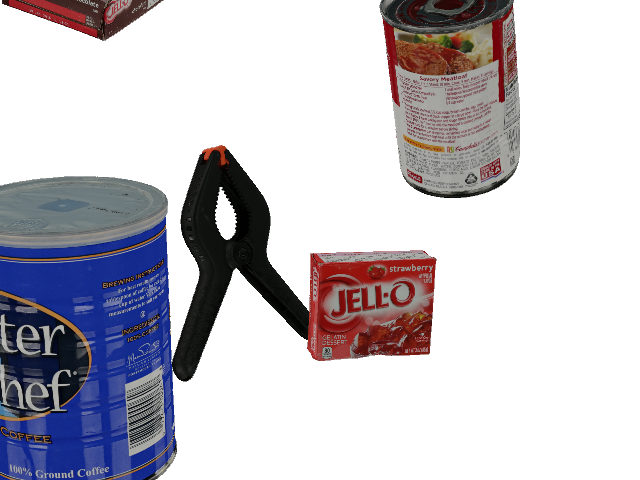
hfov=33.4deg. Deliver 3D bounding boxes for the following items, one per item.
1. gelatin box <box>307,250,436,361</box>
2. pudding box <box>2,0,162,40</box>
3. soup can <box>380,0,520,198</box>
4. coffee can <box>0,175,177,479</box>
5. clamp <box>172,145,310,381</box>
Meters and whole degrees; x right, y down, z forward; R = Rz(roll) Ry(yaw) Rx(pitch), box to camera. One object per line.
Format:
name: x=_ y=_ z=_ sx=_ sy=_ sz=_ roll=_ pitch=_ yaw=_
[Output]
gelatin box: x=0.036 y=0.046 z=0.768 sx=0.089 sy=0.073 sz=0.030 roll=-1 pitch=14 yaw=-15
pudding box: x=-0.175 y=-0.200 z=0.817 sx=0.090 sy=0.039 sz=0.113 roll=22 pitch=35 yaw=11
soup can: x=0.071 y=-0.082 z=0.570 sx=0.068 sy=0.102 sz=0.068 roll=-7 pitch=36 yaw=5
coffee can: x=-0.127 y=0.047 z=0.546 sx=0.103 sy=0.140 sz=0.103 roll=0 pitch=18 yaw=0
clamp: x=-0.074 y=0.017 z=0.998 sx=0.164 sy=0.210 sz=0.036 roll=-4 pitch=-1 yaw=-41
